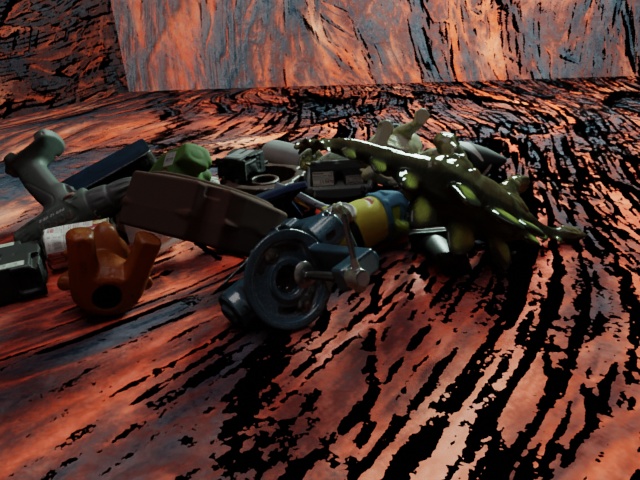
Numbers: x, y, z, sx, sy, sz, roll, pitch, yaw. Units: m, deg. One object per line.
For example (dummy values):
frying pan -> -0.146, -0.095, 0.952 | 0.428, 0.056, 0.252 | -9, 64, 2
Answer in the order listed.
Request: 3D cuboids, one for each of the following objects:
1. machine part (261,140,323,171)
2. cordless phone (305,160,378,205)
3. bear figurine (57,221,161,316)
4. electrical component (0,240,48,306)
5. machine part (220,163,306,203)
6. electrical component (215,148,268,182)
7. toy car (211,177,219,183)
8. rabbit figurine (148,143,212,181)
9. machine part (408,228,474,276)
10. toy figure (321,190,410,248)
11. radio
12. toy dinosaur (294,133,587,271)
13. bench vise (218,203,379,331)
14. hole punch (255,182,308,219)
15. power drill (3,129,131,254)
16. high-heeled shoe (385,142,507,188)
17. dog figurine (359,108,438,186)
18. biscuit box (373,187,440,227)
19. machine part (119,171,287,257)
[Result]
machine part -> -0.067, -0.189, 1.269 | 0.079, 0.079, 0.243 | -20, 25, -32
cordless phone -> 0.050, -0.127, 1.121 | 0.147, 0.088, 0.184 | -2, 11, 11
bear figurine -> -0.300, 0.018, 0.758 | 0.120, 0.131, 0.196 | 6, 22, -25
electrical component -> -0.472, 0.049, 0.802 | 0.115, 0.058, 0.134 | -12, 23, -22
machine part -> -0.116, -0.110, 1.115 | 0.179, 0.056, 0.179 | -4, 24, 2
electrical component -> -0.151, -0.161, 1.110 | 0.075, 0.047, 0.119 | 11, 31, 29
toy car -> -0.305, -0.094, 1.112 | 0.202, 0.056, 0.074 | -8, 23, -8
rabbit figurine -> -0.229, -0.078, 0.992 | 0.159, 0.121, 0.170 | -12, -29, 42
machine part -> 0.178, 0.012, 0.789 | 0.084, 0.039, 0.139 | 0, 20, -8
toy figure -> 0.080, -0.028, 0.832 | 0.180, 0.089, 0.082 | -15, -3, -28
radio -> -0.425, -0.108, 1.066 | 0.229, 0.073, 0.131 | -35, 32, -14
toy dinosaur -> 0.182, -0.067, 0.746 | 0.471, 0.105, 0.199 | 18, 30, -13
bench vise -> -0.005, 0.029, 0.649 | 0.224, 0.128, 0.241 | -28, 14, -30
hole punch -> -0.083, -0.052, 0.932 | 0.142, 0.092, 0.116 | -27, 27, -35
power drill -> -0.445, -0.094, 0.944 | 0.232, 0.207, 0.086 | -38, -13, -2
high-heeled shoe -> 0.255, -0.137, 1.079 | 0.249, 0.086, 0.145 | -6, 24, 11
dog figurine -> 0.121, -0.157, 1.008 | 0.172, 0.121, 0.191 | -20, 8, -16
biscuit box -> 0.193, -0.060, 0.926 | 0.203, 0.059, 0.063 | -2, 24, 5
machine part -> -0.166, -0.034, 0.786 | 0.201, 0.087, 0.201 | 12, -3, 33
